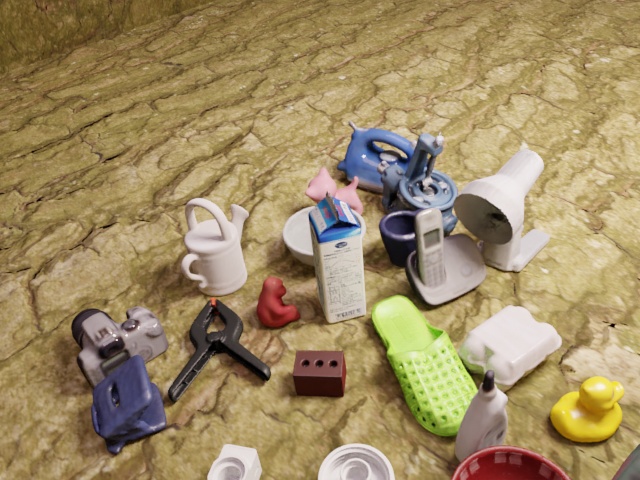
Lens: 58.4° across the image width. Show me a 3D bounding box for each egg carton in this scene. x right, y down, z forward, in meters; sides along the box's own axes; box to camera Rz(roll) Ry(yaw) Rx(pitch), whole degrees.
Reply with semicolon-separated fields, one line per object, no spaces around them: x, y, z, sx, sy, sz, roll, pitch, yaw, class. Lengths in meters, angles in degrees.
0.298;0.169;0.903;0.150;0.069;0.107;-28;43;-25;egg carton

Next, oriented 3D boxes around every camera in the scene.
-0.357;0.158;0.977;0.143;0.101;0.136;-32;45;-29;camera

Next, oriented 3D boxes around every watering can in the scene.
-0.200;-0.001;1.084;0.100;0.194;0.173;2;39;11;watering can

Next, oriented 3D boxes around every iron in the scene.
0.168;-0.190;1.317;0.257;0.142;0.119;18;44;27;iron

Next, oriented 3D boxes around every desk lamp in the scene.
0.341;-0.048;1.056;0.117;0.214;0.204;28;49;36;desk lamp

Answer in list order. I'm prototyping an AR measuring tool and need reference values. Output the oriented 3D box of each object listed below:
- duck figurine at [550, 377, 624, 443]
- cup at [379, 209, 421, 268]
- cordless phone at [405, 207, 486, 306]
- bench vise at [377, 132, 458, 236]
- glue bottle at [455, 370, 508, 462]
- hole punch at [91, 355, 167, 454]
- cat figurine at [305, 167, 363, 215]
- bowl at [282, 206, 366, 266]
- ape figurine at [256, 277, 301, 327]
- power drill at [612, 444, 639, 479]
0.378;0.229;0.802;0.104;0.086;0.077;-13;39;-9;duck figurine
0.169;-0.003;1.117;0.091;0.095;0.118;26;48;35;cup
0.224;0.015;1.015;0.148;0.185;0.093;-23;41;-21;cordless phone
0.189;-0.128;1.172;0.206;0.220;0.122;19;44;28;bench vise
0.217;0.229;0.753;0.078;0.173;0.037;-28;43;-26;glue bottle
-0.295;0.246;0.866;0.101;0.091;0.108;-20;40;-17;hole punch
0.027;-0.104;1.247;0.128;0.118;0.067;-13;38;-9;cat figurine
0.011;0.004;1.146;0.167;0.075;0.167;-4;38;3;bowl
-0.079;0.105;1.016;0.076;0.092;0.077;-14;39;-10;ape figurine
0.308;0.322;0.593;0.075;0.209;0.230;27;49;35;power drill
